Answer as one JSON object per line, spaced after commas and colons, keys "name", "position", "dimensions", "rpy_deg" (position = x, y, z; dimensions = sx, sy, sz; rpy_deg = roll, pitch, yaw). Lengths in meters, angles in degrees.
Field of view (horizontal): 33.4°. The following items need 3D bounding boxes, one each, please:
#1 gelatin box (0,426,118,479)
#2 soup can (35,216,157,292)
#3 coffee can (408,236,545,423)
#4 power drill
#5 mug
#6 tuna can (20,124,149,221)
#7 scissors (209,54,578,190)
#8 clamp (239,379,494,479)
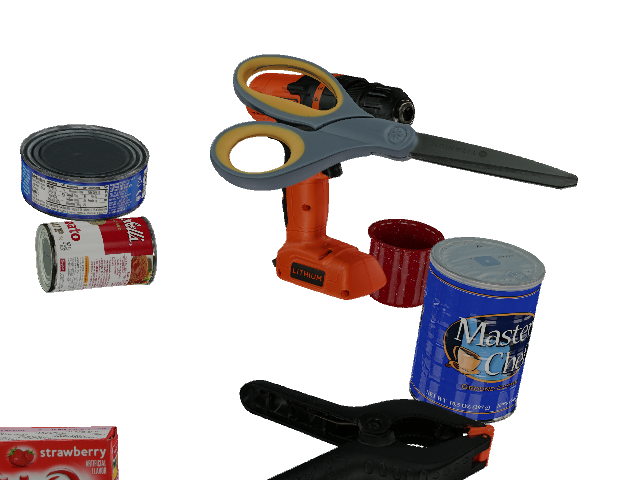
{"name": "gelatin box", "position": [-0.149, 0.134, 0.548], "dimensions": [0.089, 0.073, 0.030], "rpy_deg": [0, 5, -3]}
{"name": "soup can", "position": [-0.218, 0.014, 1.032], "dimensions": [0.102, 0.068, 0.069], "rpy_deg": [-4, 2, -28]}
{"name": "coffee can", "position": [0.141, 0.080, 0.975], "dimensions": [0.103, 0.140, 0.103], "rpy_deg": [6, 23, -3]}
{"name": "power drill", "position": [0.012, -0.049, 0.905], "dimensions": [0.057, 0.188, 0.185], "rpy_deg": [-17, 21, -37]}
{"name": "mug", "position": [0.109, 0.032, 1.288], "dimensions": [0.117, 0.081, 0.093], "rpy_deg": [20, 27, 27]}
{"name": "tuna can", "position": [-0.161, -0.047, 0.729], "dimensions": [0.086, 0.034, 0.086], "rpy_deg": [7, 29, -4]}
{"name": "scissors", "position": [0.025, -0.042, 0.572], "dimensions": [0.202, 0.096, 0.016], "rpy_deg": [30, -21, 24]}
{"name": "clamp", "position": [0.027, 0.138, 0.686], "dimensions": [0.171, 0.039, 0.120], "rpy_deg": [4, 35, 1]}
